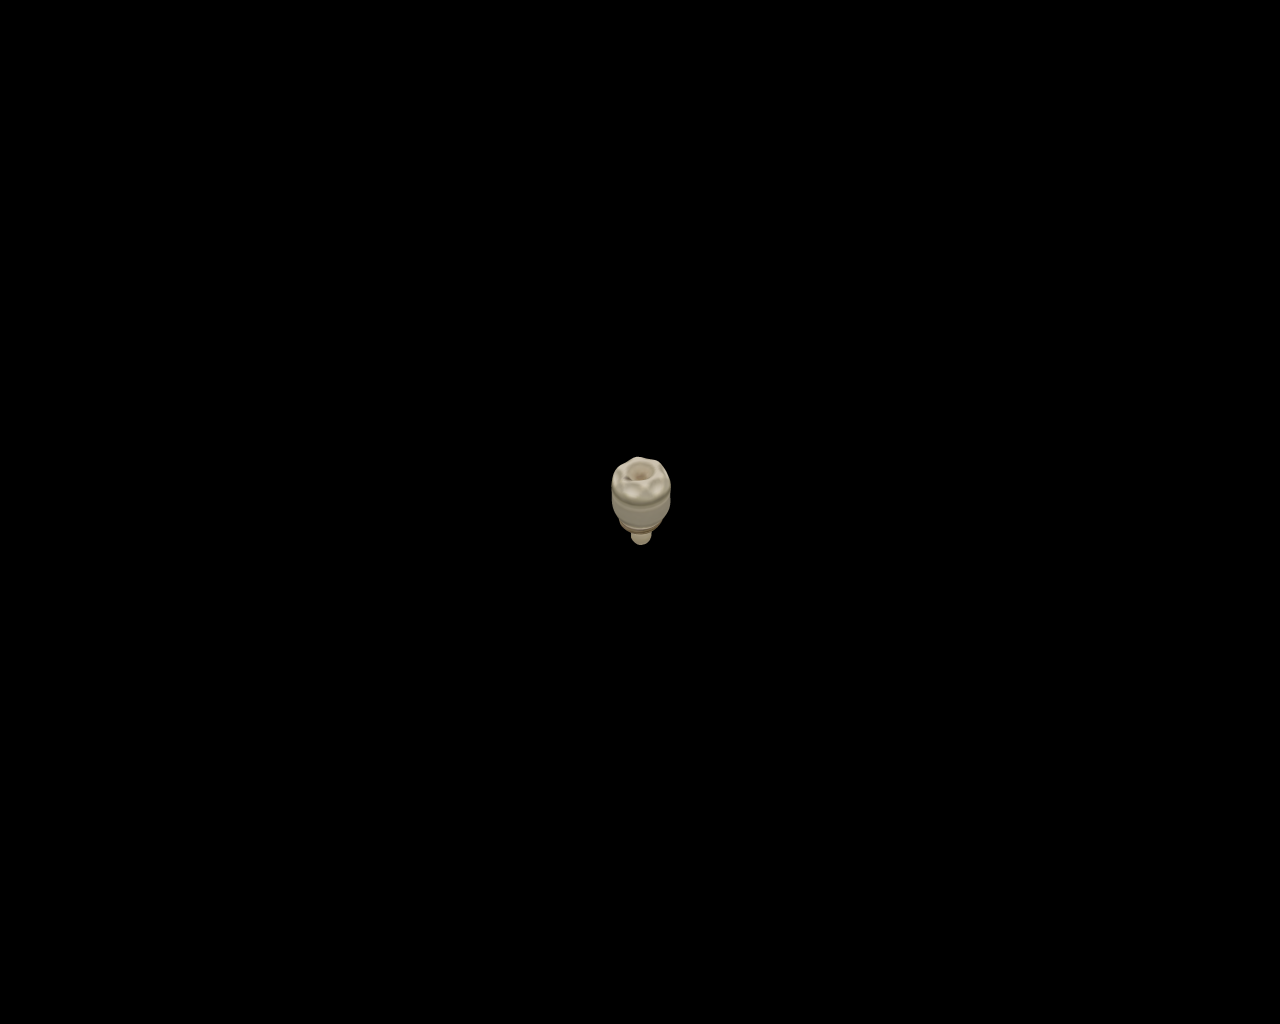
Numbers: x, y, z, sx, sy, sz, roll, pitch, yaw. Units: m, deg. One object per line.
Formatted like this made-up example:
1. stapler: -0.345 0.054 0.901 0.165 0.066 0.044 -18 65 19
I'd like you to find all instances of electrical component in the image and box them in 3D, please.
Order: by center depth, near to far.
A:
1. electrical component: 0.001 -0.003 0.650 0.035 0.061 0.035 0 44 0
